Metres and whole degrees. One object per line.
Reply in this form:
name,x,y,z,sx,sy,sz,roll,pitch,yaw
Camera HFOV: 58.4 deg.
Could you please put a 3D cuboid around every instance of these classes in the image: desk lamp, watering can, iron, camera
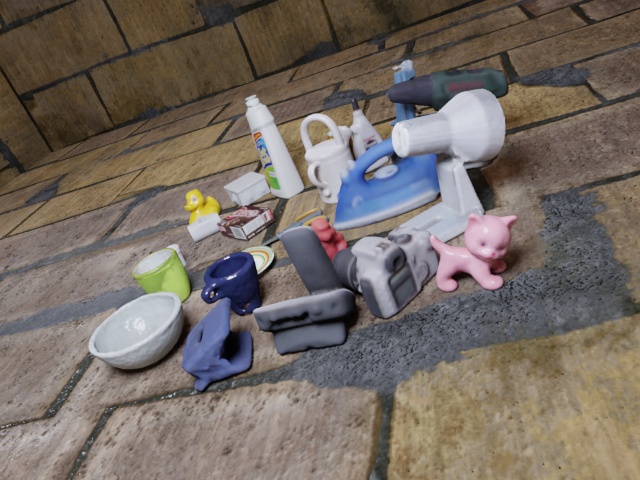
desk lamp,0.215,-0.125,0.964,0.203,0.214,0.117,-29,27,-13
watering can,0.020,-0.190,1.264,0.100,0.194,0.173,-14,27,17
iron,0.125,-0.127,1.122,0.258,0.142,0.118,-24,26,-3
camera,0.090,0.033,0.891,0.143,0.101,0.136,-39,30,-30

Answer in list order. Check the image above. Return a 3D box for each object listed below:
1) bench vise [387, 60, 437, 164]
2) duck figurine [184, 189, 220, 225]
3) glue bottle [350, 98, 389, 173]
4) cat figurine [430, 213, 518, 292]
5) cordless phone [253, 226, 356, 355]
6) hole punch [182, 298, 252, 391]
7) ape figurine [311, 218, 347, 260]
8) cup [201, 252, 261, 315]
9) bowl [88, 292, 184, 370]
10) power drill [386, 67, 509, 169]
bench vise,0.199,-0.262,1.230,0.121,0.220,0.207,-9,29,25
duck figurine,-0.304,-0.088,1.448,0.077,0.086,0.105,-6,30,30
glue bottle,0.103,-0.248,1.332,0.078,0.173,0.037,-32,28,-18
cat figurine,0.219,0.008,0.818,0.127,0.118,0.067,-7,30,29
cordless phone,-0.037,0.065,0.833,0.147,0.185,0.094,-16,27,13
hole punch,-0.164,0.155,0.869,0.101,0.091,0.108,-21,26,3
ape figurine,0.009,0.004,1.020,0.078,0.092,0.075,-35,29,-24
cup,-0.146,0.089,0.977,0.091,0.095,0.118,0,34,38
bowl,-0.298,0.165,0.974,0.167,0.075,0.167,-18,26,9
power drill,0.270,-0.245,1.155,0.229,0.209,0.075,-16,27,13
